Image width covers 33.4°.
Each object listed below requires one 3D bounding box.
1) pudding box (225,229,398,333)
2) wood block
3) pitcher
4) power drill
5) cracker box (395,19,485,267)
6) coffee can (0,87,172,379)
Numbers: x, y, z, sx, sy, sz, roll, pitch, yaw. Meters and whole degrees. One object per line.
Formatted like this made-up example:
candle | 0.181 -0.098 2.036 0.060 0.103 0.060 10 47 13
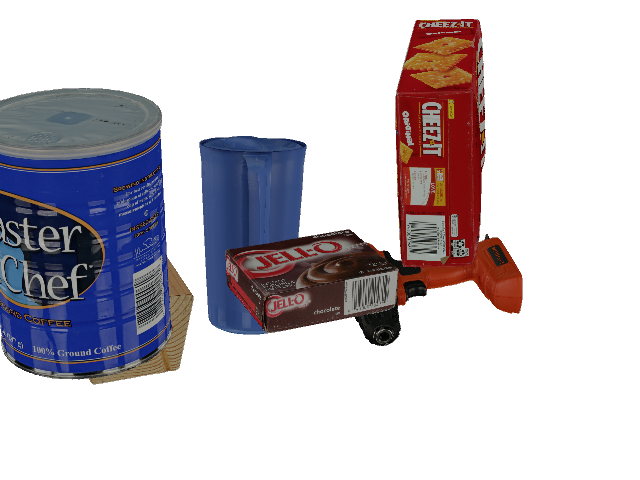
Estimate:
pudding box | -0.008 0.030 0.836 0.113 0.039 0.090 -8 25 -22
wood block | -0.208 0.032 1.023 0.090 0.091 0.206 -6 36 -32
pitcher | -0.086 -0.007 1.340 0.145 0.243 0.148 11 16 36
power drill | 0.122 0.051 1.173 0.187 0.057 0.184 -4 29 -5
cracker box | 0.114 -0.096 0.979 0.072 0.164 0.213 1 27 11
coffee can | -0.140 -0.006 0.617 0.103 0.140 0.103 1 25 0
